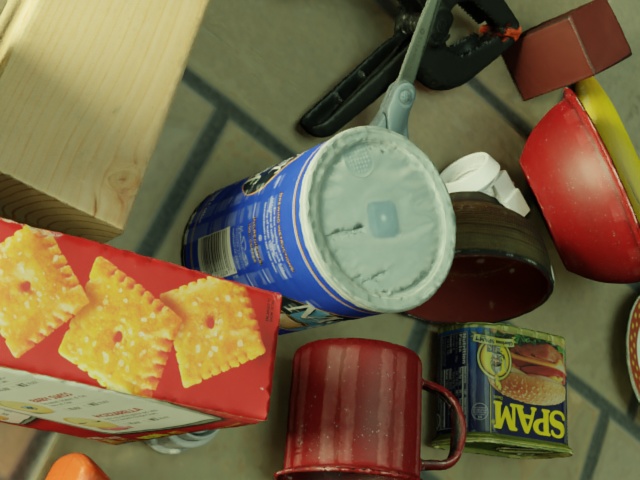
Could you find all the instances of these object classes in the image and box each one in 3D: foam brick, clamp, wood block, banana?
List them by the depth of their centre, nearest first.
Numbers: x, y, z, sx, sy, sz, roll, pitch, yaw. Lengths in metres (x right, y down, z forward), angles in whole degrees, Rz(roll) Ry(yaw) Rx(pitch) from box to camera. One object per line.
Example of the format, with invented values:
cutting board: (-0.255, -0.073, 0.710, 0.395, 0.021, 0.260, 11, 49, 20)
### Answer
wood block: (-0.131, -0.105, 0.597, 0.090, 0.090, 0.206, 28, 65, -27)
clamp: (0.068, -0.145, 0.760, 0.209, 0.036, 0.164, 4, 104, -46)
foam brick: (0.191, -0.149, 0.837, 0.052, 0.078, 0.051, -30, 98, -36)
banana: (0.256, -0.042, 0.883, 0.198, 0.037, 0.069, 61, 18, -11)

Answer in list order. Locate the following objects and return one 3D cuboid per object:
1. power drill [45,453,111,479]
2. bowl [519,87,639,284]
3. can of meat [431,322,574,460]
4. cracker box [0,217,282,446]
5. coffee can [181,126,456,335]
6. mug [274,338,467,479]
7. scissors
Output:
power drill: (-0.074, 0.191, 0.581, 0.187, 0.057, 0.184, 35, 67, -22)
bowl: (0.191, -0.029, 0.794, 0.162, 0.055, 0.162, -24, 90, -80)
can of meat: (0.128, 0.106, 0.748, 0.101, 0.058, 0.084, 14, 69, -32)
cracker box: (-0.151, 0.041, 0.503, 0.213, 0.164, 0.072, 19, 68, -31)
coffee can: (-0.004, 0.001, 0.628, 0.102, 0.141, 0.103, 9, 75, -33)
mug: (0.033, 0.110, 0.655, 0.117, 0.093, 0.081, 6, 69, -5)
scissors: (0.064, -0.082, 0.737, 0.096, 0.016, 0.201, 39, 78, -34)
